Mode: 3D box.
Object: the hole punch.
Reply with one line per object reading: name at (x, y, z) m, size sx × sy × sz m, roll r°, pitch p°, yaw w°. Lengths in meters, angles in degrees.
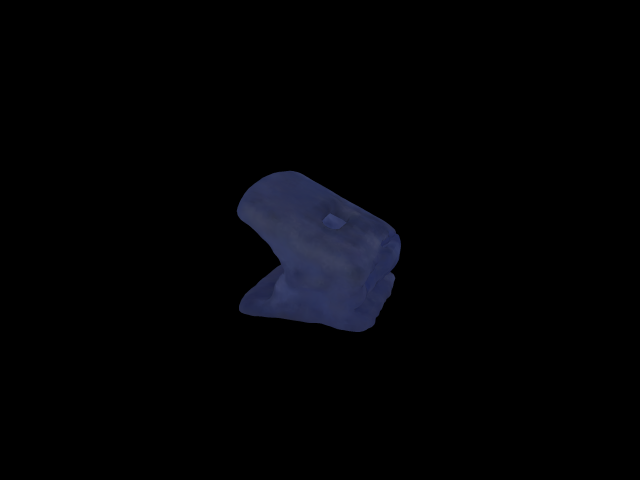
hole punch at (0.004, 0.001, 0.400) m, size 0.101 × 0.091 × 0.109 m, roll 6°, pitch 19°, yaw 16°
